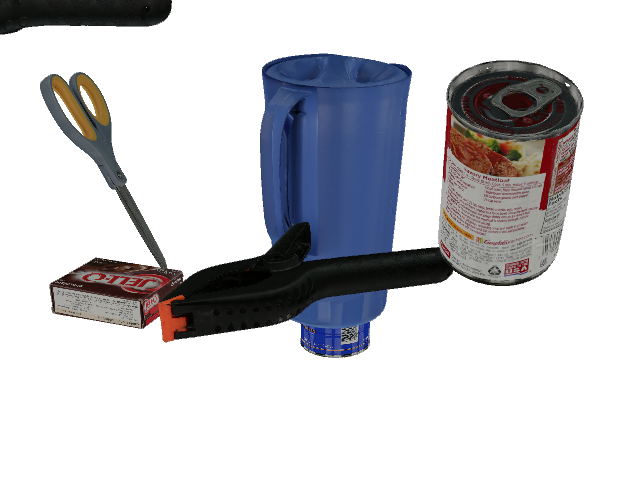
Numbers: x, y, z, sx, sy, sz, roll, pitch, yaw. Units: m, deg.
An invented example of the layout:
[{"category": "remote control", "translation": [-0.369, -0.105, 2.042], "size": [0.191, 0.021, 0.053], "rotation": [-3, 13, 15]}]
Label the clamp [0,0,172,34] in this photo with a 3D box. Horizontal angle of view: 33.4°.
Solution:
[{"category": "clamp", "translation": [-0.177, -0.140, 0.602], "size": [0.171, 0.039, 0.120], "rotation": [-7, 23, -14]}]

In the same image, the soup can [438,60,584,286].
[{"category": "soup can", "translation": [0.098, -0.034, 0.566], "size": [0.068, 0.102, 0.068], "rotation": [-1, 42, 1]}]

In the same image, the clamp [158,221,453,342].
[{"category": "clamp", "translation": [-0.019, 0.029, 0.753], "size": [0.165, 0.036, 0.209], "rotation": [7, 19, 40]}]

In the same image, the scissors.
[{"category": "scissors", "translation": [-0.190, -0.074, 0.988], "size": [0.016, 0.201, 0.096], "rotation": [-23, 28, 19]}]

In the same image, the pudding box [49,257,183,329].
[{"category": "pudding box", "translation": [-0.214, 0.054, 1.129], "size": [0.114, 0.039, 0.090], "rotation": [6, 18, 20]}]

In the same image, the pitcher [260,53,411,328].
[{"category": "pitcher", "translation": [0.006, -0.043, 0.980], "size": [0.149, 0.243, 0.145], "rotation": [-4, 22, -14]}]

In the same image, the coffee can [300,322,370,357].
[{"category": "coffee can", "translation": [0.021, 0.082, 1.526], "size": [0.103, 0.140, 0.103], "rotation": [0, 21, 0]}]
